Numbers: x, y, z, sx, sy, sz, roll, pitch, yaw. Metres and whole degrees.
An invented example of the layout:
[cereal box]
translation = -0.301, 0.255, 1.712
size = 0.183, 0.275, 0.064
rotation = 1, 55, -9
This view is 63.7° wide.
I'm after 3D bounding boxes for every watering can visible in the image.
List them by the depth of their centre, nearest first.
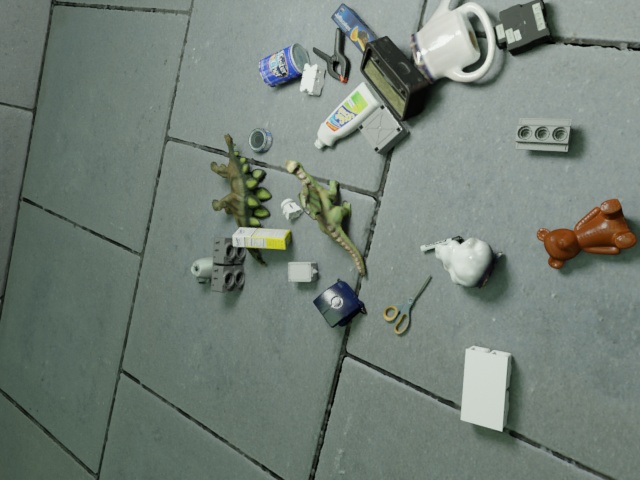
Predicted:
[watering can]
translation = 0.348, -0.580, 1.415
size = 0.222, 0.104, 0.351
rotation = -22, 78, 31

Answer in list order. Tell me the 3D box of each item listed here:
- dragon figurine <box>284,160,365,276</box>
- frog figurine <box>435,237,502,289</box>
[dragon figurine]
translation = 0.005, -0.077, 1.538
size = 0.121, 0.242, 0.416
rotation = -36, 68, 22
[frog figurine]
translation = 0.379, 0.050, 1.363
size = 0.160, 0.124, 0.134
rotation = 28, 124, 18
